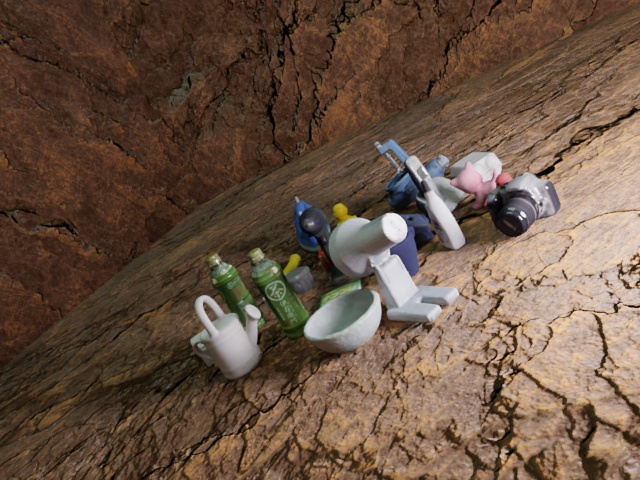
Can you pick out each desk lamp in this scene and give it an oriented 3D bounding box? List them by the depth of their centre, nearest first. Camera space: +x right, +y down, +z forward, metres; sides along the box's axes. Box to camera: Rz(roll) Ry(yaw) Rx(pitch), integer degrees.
[{"bbox_3d":[0.136,0.046,1.130,0.118,0.214,0.202,-40,19,-31],"label":"desk lamp"}]

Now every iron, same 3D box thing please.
[{"bbox_3d":[-0.041,-0.057,1.861,0.118,0.141,0.258,-29,16,3],"label":"iron"}]

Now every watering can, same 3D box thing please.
[{"bbox_3d":[-0.211,0.203,1.281,0.173,0.194,0.100,-32,17,-8],"label":"watering can"}]

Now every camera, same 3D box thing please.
[{"bbox_3d":[0.412,-0.072,1.218,0.142,0.101,0.137,-10,25,49],"label":"camera"}]

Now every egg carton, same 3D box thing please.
[{"bbox_3d":[0.436,-0.197,1.602,0.107,0.069,0.150,-33,17,-11],"label":"egg carton"}]

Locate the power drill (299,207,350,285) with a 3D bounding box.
[{"bbox_3d":[0.013,0.005,1.466,0.075,0.209,0.229,-28,17,6],"label":"power drill"}]

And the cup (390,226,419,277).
[{"bbox_3d":[0.190,0.032,1.293,0.091,0.095,0.118,-9,26,49],"label":"cup"}]

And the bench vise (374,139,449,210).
[{"bbox_3d":[0.264,-0.218,1.687,0.207,0.220,0.121,-27,17,7],"label":"bench vise"}]

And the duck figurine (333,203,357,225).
[{"bbox_3d":[0.074,-0.074,1.818,0.077,0.086,0.104,-32,17,-9],"label":"duck figurine"}]

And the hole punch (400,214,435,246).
[{"bbox_3d":[0.224,-0.034,1.438,0.101,0.091,0.108,-28,17,5],"label":"hole punch"}]

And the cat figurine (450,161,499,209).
[{"bbox_3d":[0.395,-0.141,1.422,0.127,0.118,0.067,-10,26,49],"label":"cat figurine"}]

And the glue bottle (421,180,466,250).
[{"bbox_3d":[0.268,-0.061,1.297,0.037,0.173,0.078,-33,17,-10],"label":"glue bottle"}]

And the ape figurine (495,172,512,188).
[{"bbox_3d":[0.432,-0.113,1.321,0.076,0.092,0.077,-33,17,-11],"label":"ape figurine"}]

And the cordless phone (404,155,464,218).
[{"bbox_3d":[0.295,-0.155,1.511,0.094,0.185,0.148,-16,22,39],"label":"cordless phone"}]

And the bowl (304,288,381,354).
[{"bbox_3d":[0.056,0.173,1.136,0.167,0.075,0.167,-27,17,9],"label":"bowl"}]
